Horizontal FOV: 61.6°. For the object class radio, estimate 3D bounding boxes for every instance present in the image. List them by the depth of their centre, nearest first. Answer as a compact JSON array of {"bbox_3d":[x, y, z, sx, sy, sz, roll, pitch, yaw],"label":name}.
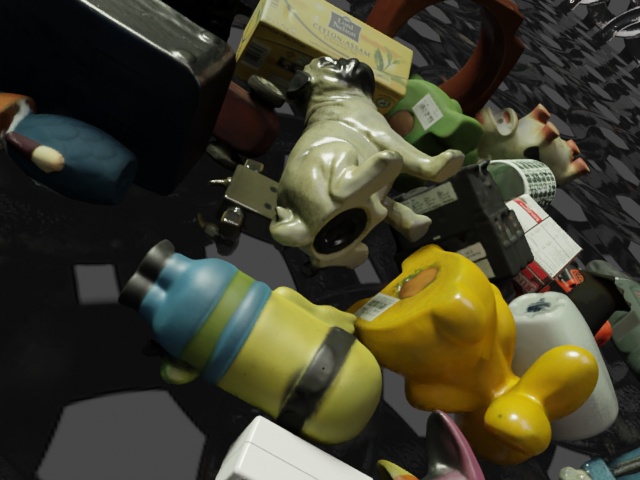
[{"bbox_3d":[-0.191,-0.146,0.426,0.229,0.131,0.073,29,41,-8],"label":"radio"}]

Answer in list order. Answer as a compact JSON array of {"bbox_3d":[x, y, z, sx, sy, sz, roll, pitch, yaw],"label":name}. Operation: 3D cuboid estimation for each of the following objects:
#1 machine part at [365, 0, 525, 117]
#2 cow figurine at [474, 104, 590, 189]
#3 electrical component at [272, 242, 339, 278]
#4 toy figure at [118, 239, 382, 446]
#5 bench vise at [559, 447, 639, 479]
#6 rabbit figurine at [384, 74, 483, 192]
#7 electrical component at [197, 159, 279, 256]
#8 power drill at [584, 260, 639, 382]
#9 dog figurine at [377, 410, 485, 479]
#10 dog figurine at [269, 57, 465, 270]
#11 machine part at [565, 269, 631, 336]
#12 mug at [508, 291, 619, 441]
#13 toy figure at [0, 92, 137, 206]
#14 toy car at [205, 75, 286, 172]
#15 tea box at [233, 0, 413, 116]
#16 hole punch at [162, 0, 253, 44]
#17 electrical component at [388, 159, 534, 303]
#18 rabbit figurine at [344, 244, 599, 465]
[{"bbox_3d":[0.158,-0.261,0.745,0.201,0.201,0.087,14,40,-25],"label":"machine part"},{"bbox_3d":[0.294,-0.134,0.800,0.194,0.127,0.085,29,37,-32],"label":"cow figurine"},{"bbox_3d":[-0.001,-0.002,0.507,0.063,0.021,0.094,43,38,9],"label":"electrical component"},{"bbox_3d":[-0.045,0.069,0.352,0.180,0.082,0.089,33,20,-8],"label":"toy figure"},{"bbox_3d":[0.310,0.185,0.459,0.241,0.223,0.129,-14,50,-9],"label":"bench vise"},{"bbox_3d":[0.135,-0.130,0.694,0.170,0.121,0.159,15,35,-52],"label":"rabbit figurine"},{"bbox_3d":[-0.063,-0.030,0.472,0.078,0.045,0.102,22,41,-17],"label":"electrical component"},{"bbox_3d":[0.423,0.124,0.642,0.207,0.086,0.232,42,25,-1],"label":"power drill"},{"bbox_3d":[0.135,0.206,0.334,0.191,0.108,0.219,-15,58,-43],"label":"dog figurine"},{"bbox_3d":[0.000,-0.081,0.465,0.172,0.121,0.191,-11,51,-40],"label":"dog figurine"},{"bbox_3d":[0.243,0.093,0.524,0.084,0.039,0.139,42,81,-3],"label":"machine part"},{"bbox_3d":[0.186,0.100,0.460,0.081,0.110,0.107,-32,109,-43],"label":"mug"},{"bbox_3d":[-0.215,-0.076,0.396,0.154,0.064,0.058,26,77,-6],"label":"toy figure"},{"bbox_3d":[-0.127,-0.150,0.512,0.202,0.089,0.053,34,16,0],"label":"toy car"},{"bbox_3d":[0.002,-0.192,0.581,0.169,0.098,0.068,21,65,-22],"label":"tea box"},{"bbox_3d":[-0.157,-0.239,0.567,0.142,0.115,0.092,9,38,-30],"label":"hole punch"},{"bbox_3d":[0.129,0.005,0.511,0.058,0.115,0.134,-23,91,-46],"label":"electrical component"},{"bbox_3d":[0.121,0.097,0.403,0.122,0.162,0.173,-36,105,-24],"label":"rabbit figurine"}]
